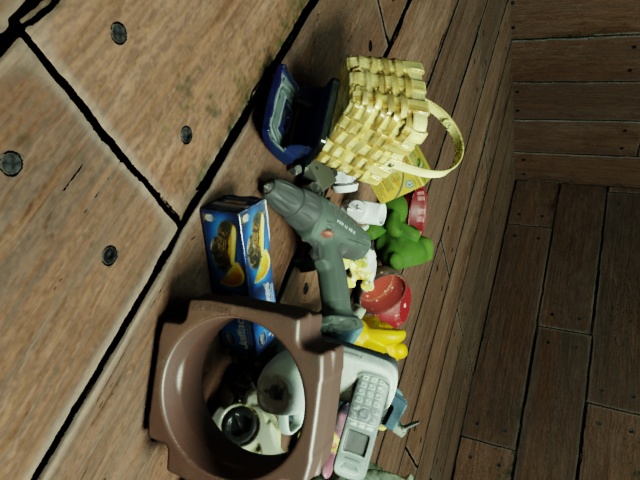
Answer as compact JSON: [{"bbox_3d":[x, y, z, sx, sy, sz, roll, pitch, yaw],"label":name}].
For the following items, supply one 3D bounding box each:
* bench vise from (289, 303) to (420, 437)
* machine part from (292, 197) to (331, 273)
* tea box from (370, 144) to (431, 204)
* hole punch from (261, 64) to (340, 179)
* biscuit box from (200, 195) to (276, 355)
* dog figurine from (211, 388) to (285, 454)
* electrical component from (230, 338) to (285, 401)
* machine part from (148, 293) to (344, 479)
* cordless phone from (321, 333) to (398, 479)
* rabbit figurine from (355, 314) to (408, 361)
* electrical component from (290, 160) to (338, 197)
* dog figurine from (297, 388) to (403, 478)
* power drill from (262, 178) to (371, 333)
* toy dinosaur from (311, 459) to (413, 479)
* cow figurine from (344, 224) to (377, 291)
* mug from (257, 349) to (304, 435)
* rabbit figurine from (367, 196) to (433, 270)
[{"bbox_3d":[0.054,0.231,0.897,0.223,0.241,0.129,-55,178,-25],"label":"bench vise"},{"bbox_3d":[-0.002,-0.003,0.913,0.084,0.039,0.139,79,29,-43],"label":"machine part"},{"bbox_3d":[0.121,-0.163,0.981,0.169,0.098,0.068,61,35,-11],"label":"tea box"},{"bbox_3d":[-0.035,-0.171,0.759,0.116,0.092,0.142,137,-36,-72],"label":"hole punch"},{"bbox_3d":[-0.100,0.047,0.693,0.059,0.063,0.202,-40,131,-54],"label":"biscuit box"},{"bbox_3d":[-0.095,0.307,0.749,0.172,0.121,0.190,-63,161,-18],"label":"dog figurine"},{"bbox_3d":[-0.075,0.175,0.786,0.134,0.058,0.114,-57,142,-42],"label":"electrical component"},{"bbox_3d":[-0.081,0.167,0.601,0.087,0.202,0.201,8,89,-69],"label":"machine part"},{"bbox_3d":[0.028,0.241,0.787,0.088,0.147,0.184,70,36,-76],"label":"cordless phone"},{"bbox_3d":[0.084,0.200,1.048,0.173,0.163,0.122,36,76,-42],"label":"rabbit figurine"},{"bbox_3d":[-0.011,-0.099,0.864,0.078,0.045,0.102,56,37,-14],"label":"electrical component"},{"bbox_3d":[0.045,0.337,0.967,0.108,0.191,0.219,54,21,12],"label":"dog figurine"},{"bbox_3d":[-0.004,0.032,0.799,0.232,0.086,0.207,20,55,-50],"label":"power drill"},{"bbox_3d":[0.038,0.473,1.008,0.404,0.192,0.131,33,63,-44],"label":"toy dinosaur"},{"bbox_3d":[0.072,0.016,1.034,0.167,0.068,0.098,72,30,-48],"label":"cow figurine"},{"bbox_3d":[-0.041,0.195,0.689,0.107,0.081,0.109,4,95,-70],"label":"mug"},{"bbox_3d":[0.160,-0.021,1.196,0.159,0.121,0.170,-10,88,-57],"label":"rabbit figurine"}]
